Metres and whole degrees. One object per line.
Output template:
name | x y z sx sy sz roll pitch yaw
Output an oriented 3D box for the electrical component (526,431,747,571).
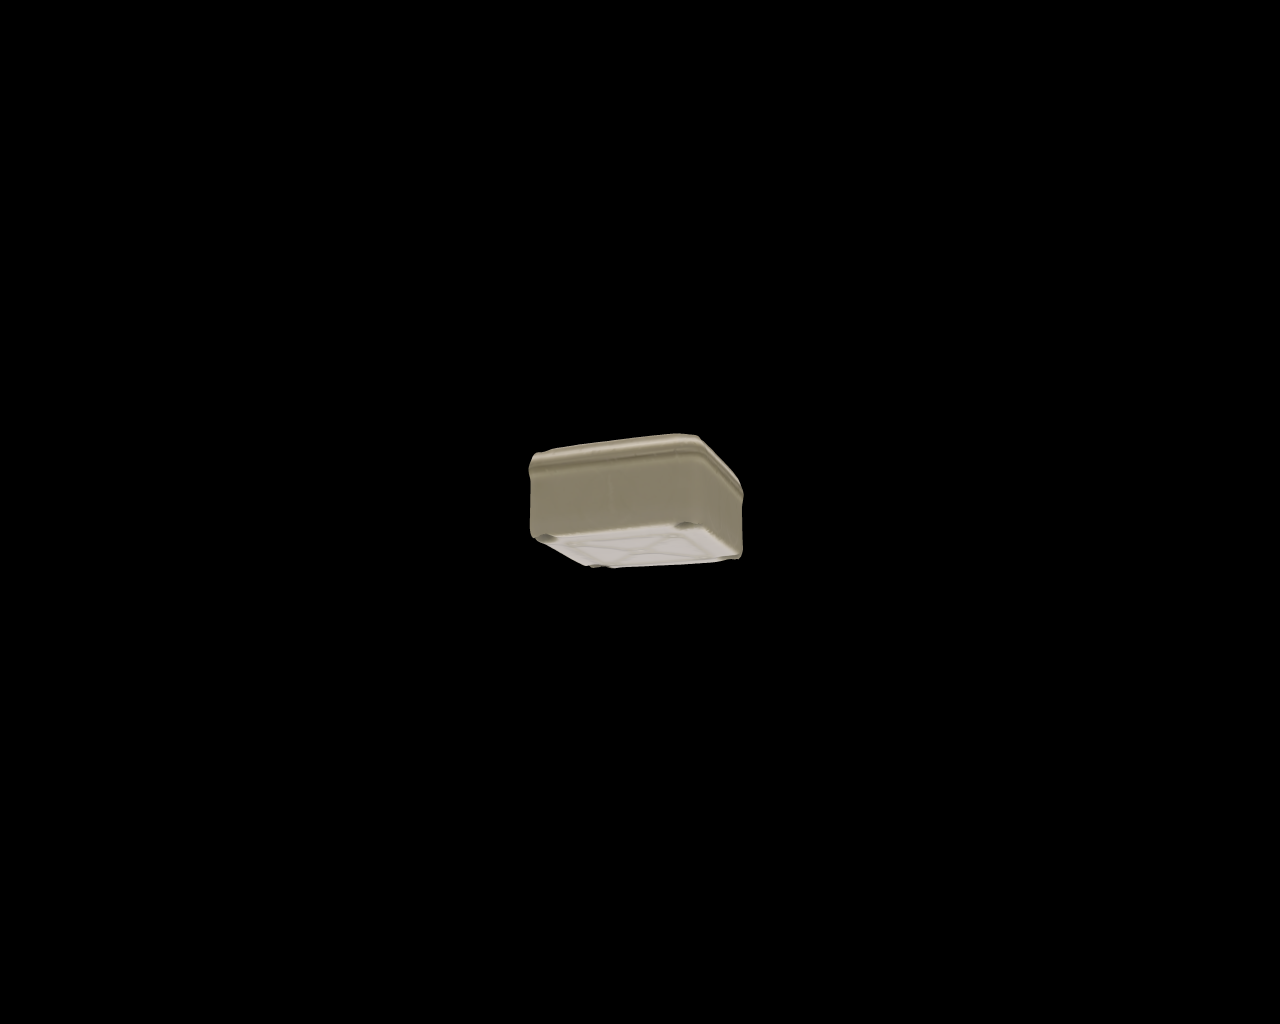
electrical component | 0.001 -0.003 0.650 0.109 0.056 0.108 -5 -15 18
